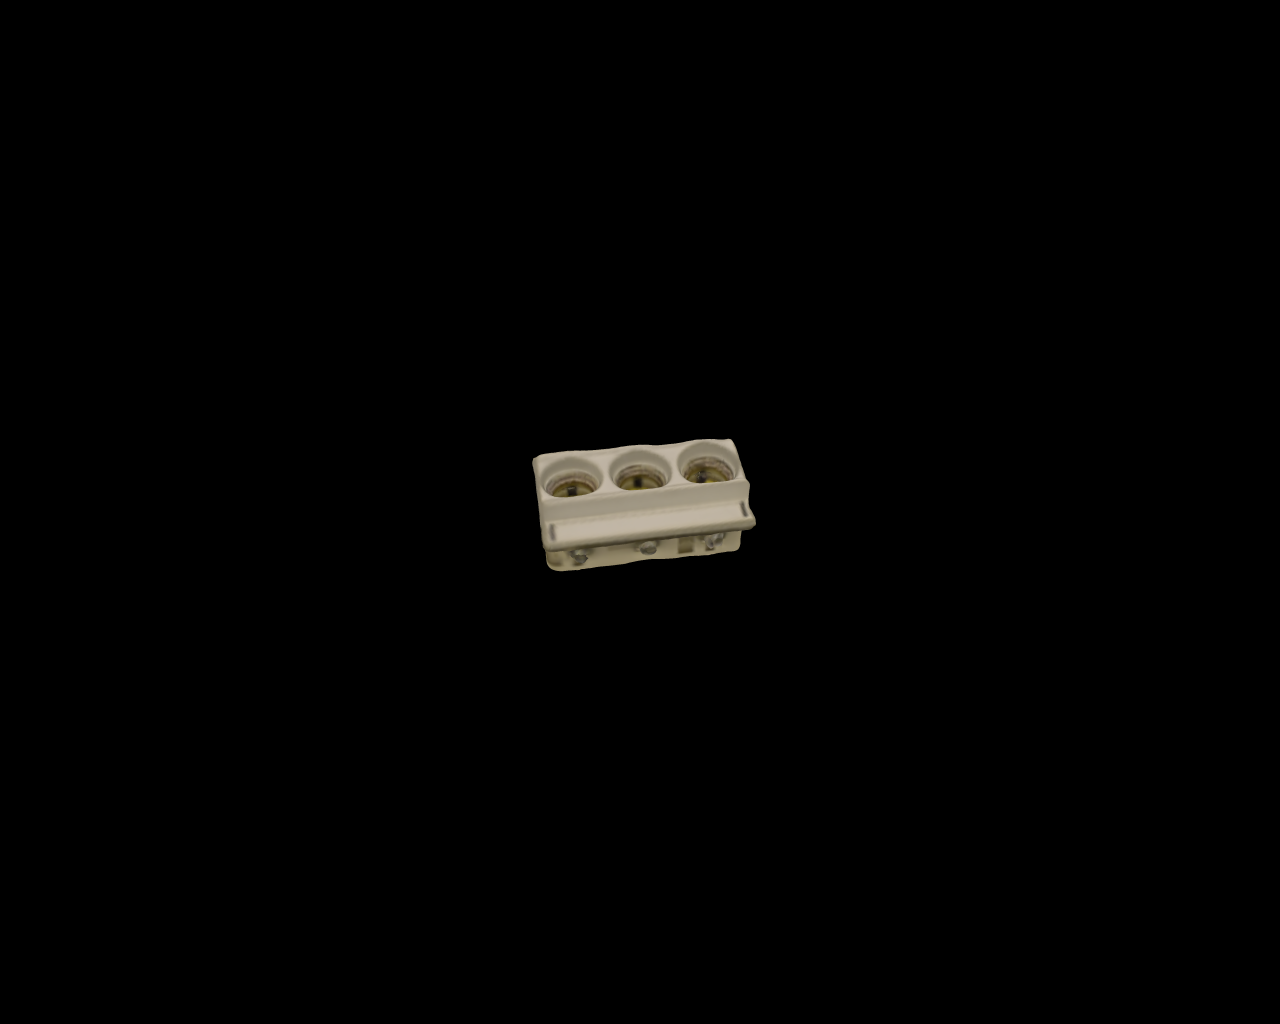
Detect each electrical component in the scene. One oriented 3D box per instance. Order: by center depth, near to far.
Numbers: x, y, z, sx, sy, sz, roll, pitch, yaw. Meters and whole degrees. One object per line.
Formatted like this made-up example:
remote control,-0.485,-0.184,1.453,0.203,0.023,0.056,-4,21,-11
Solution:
electrical component,0.001,-0.003,0.650,0.121,0.063,0.079,-6,43,-7
